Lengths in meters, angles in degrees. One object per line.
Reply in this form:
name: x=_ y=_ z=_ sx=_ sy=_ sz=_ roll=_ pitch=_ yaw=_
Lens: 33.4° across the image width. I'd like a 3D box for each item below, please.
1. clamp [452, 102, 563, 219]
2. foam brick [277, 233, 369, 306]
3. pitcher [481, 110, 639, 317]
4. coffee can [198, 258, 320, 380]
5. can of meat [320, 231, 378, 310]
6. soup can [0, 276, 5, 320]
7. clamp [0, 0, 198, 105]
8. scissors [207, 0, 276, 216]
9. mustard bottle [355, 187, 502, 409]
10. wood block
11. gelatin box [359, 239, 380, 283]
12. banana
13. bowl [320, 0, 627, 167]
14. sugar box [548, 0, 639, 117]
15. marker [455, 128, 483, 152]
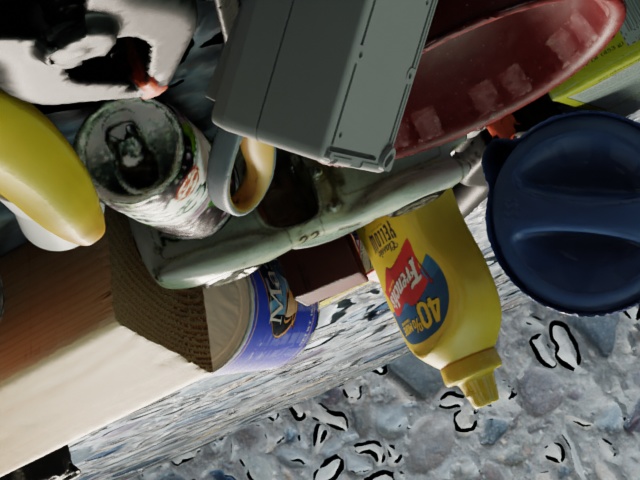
clamp: x=0.163 y=-0.071 z=0.854 sx=0.164 sy=0.036 sz=0.210 roll=-26 pitch=165 yaw=2
foam brick: x=-0.005 y=0.001 z=0.763 sx=0.053 sy=0.078 sz=0.051 roll=-22 pitch=169 yaw=6
pitcher: x=0.229 y=-0.021 z=0.780 sx=0.145 sy=0.149 sz=0.242 roll=-16 pitch=178 yaw=28
coffee can: x=-0.070 y=0.049 z=0.787 sx=0.103 sy=0.103 sz=0.140 roll=-26 pitch=168 yaw=16
can of meat: x=0.005 y=0.028 z=0.953 sx=0.102 sy=0.057 sz=0.083 roll=-27 pitch=170 yaw=21
soup can: x=-0.224 y=0.042 z=0.558 sx=0.102 sy=0.068 sz=0.068 roll=-29 pitch=167 yaw=31
clamp: x=-0.079 y=-0.083 z=0.350 sx=0.120 sy=0.039 sz=0.171 roll=-20 pitch=175 yaw=17
scissors: x=-0.023 y=-0.086 z=0.469 sx=0.096 sy=0.016 sz=0.202 roll=-51 pitch=163 yaw=-31
mustard bottle: x=0.075 y=0.023 z=0.729 sx=0.058 sy=0.192 sz=0.096 roll=-16 pitch=167 yaw=-29
wood block: x=-0.177 y=0.070 z=0.653 sx=0.206 sy=0.091 sz=0.090 roll=-27 pitch=142 yaw=21
gelatin box: x=0.064 y=-0.014 z=0.825 sx=0.030 sy=0.073 sz=0.089 roll=14 pitch=150 yaw=-28
banana: x=-0.138 y=-0.034 z=0.391 sx=0.037 sy=0.069 sz=0.197 roll=7 pitch=-178 yaw=21
bowl: x=0.060 y=-0.095 z=0.512 sx=0.162 sy=0.055 sz=0.162 roll=-22 pitch=168 yaw=-5
sugar box: x=0.207 y=-0.123 z=0.697 sx=0.093 sy=0.048 sz=0.176 roll=-28 pitch=171 yaw=25
marker: x=0.110 y=-0.088 z=0.724 sx=0.020 sy=0.020 sz=0.121 roll=-19 pitch=168 yaw=-17
